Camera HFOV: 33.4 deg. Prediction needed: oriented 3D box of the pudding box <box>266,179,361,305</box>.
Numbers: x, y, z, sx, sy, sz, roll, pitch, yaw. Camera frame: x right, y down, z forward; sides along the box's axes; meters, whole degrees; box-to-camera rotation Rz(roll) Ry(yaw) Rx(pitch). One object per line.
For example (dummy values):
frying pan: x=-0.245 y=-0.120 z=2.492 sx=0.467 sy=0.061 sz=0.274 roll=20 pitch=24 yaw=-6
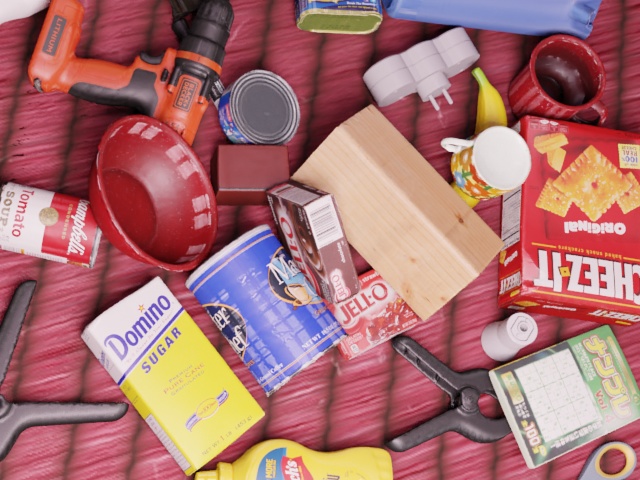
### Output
pudding box: x=-0.007 y=0.001 z=1.081 sx=0.039 sy=0.090 sz=0.113 roll=-24 pitch=112 yaw=-23

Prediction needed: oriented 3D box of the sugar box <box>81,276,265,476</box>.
sugar box: x=-0.145 y=0.132 z=1.050 sx=0.093 sy=0.048 sz=0.176 roll=-37 pitch=87 yaw=-29

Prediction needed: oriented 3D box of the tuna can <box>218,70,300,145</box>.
tuna can: x=-0.066 y=-0.137 z=1.149 sx=0.086 sy=0.034 sz=0.086 roll=7 pitch=76 yaw=-30

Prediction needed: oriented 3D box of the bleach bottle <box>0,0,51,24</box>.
bleach bottle: x=-0.302 y=-0.286 z=1.134 sx=0.102 sy=0.068 sz=0.250 roll=44 pitch=71 yaw=4

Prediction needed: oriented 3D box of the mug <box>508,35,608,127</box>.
mug: x=0.279 y=-0.170 z=1.232 sx=0.117 sy=0.082 sz=0.093 roll=35 pitch=68 yaw=-2

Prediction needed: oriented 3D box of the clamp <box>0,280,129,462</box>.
clamp: x=-0.298 y=0.160 z=1.012 sx=0.164 sy=0.036 sz=0.209 roll=46 pitch=67 yaw=1

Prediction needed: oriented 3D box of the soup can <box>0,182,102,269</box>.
soup can: x=-0.268 y=-0.015 z=1.056 sx=0.102 sy=0.069 sz=0.068 roll=13 pitch=71 yaw=-9

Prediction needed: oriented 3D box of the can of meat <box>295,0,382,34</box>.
can of meat: x=0.020 y=-0.285 z=1.216 sx=0.102 sy=0.057 sz=0.084 roll=-1 pitch=76 yaw=-14

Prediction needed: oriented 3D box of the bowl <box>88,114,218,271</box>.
bowl: x=-0.173 y=-0.039 z=1.046 sx=0.161 sy=0.055 sz=0.162 roll=31 pitch=48 yaw=-43

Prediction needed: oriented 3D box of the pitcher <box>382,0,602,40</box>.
pitcher: x=0.197 y=-0.310 z=1.240 sx=0.242 sy=0.149 sz=0.145 roll=2 pitch=88 yaw=-10

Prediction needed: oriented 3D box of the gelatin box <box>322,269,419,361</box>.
gelatin box: x=0.049 y=0.076 z=1.127 sx=0.089 sy=0.030 sz=0.073 roll=-25 pitch=80 yaw=-20

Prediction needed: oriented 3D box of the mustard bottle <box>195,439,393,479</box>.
mustard bottle: x=-0.027 y=0.244 z=1.042 sx=0.191 sy=0.058 sz=0.096 roll=8 pitch=73 yaw=-11

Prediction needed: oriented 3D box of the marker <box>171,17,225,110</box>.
marker: x=-0.129 y=-0.192 z=1.170 sx=0.020 sy=0.020 sz=0.121 roll=-27 pitch=82 yaw=-20

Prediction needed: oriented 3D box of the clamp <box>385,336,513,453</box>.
clamp: x=0.145 y=0.161 z=1.121 sx=0.171 sy=0.039 sz=0.120 roll=3 pitch=78 yaw=-20

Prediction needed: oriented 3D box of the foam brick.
foam brick: x=-0.075 y=-0.068 z=1.128 sx=0.078 sy=0.053 sz=0.051 roll=0 pitch=74 yaw=-16

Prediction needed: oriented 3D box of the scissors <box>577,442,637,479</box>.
scissors: x=0.262 y=0.257 z=1.133 sx=0.201 sy=0.016 sz=0.096 roll=9 pitch=70 yaw=-11

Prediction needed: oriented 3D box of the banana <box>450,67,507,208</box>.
banana: x=0.172 y=-0.093 z=1.204 sx=0.069 sy=0.037 sz=0.197 roll=22 pitch=74 yaw=-14

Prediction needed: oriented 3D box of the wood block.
wood block: x=0.082 y=-0.030 z=1.120 sx=0.206 sy=0.090 sz=0.090 roll=47 pitch=36 yaw=3

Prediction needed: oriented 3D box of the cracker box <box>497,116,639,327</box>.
cracker box: x=0.290 y=-0.022 z=1.195 sx=0.164 sy=0.072 sz=0.213 roll=9 pitch=72 yaw=-11

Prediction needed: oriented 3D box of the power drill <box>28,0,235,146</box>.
power drill: x=-0.197 y=-0.195 z=1.120 sx=0.187 sy=0.057 sz=0.184 roll=19 pitch=82 yaw=-6

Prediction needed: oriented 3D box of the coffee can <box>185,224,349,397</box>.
coffee can: x=-0.053 y=0.069 z=1.065 sx=0.102 sy=0.103 sz=0.140 roll=-35 pitch=85 yaw=-21
